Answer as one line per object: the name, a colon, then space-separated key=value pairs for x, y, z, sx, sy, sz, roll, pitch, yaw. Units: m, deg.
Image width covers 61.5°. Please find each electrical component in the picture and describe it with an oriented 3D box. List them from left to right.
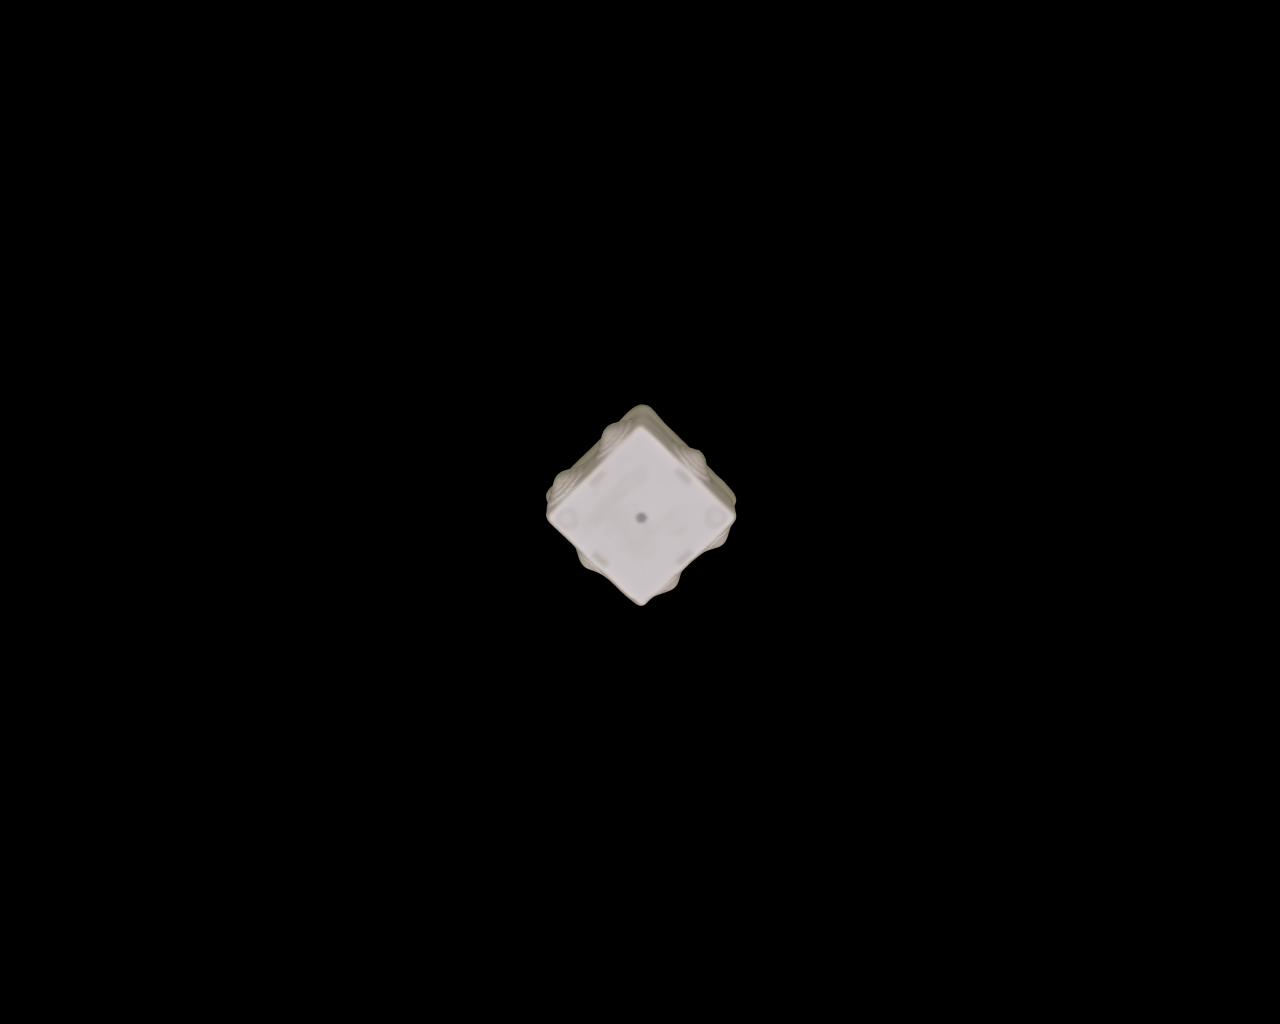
electrical component: x=0.001 y=-0.003 z=0.650 sx=0.099 sy=0.099 sz=0.048 roll=-43 pitch=12 yaw=11
